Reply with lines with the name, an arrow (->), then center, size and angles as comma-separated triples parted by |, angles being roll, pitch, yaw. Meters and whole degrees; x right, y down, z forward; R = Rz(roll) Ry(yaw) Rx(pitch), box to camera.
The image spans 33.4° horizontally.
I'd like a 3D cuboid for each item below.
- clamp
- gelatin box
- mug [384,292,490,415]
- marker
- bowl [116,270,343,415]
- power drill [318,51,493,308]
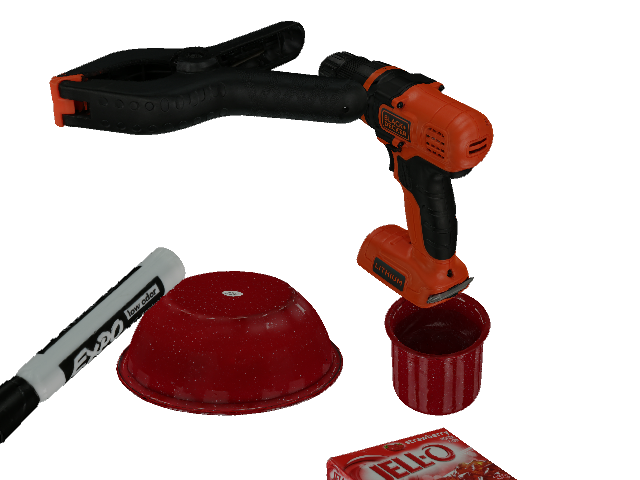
clamp -> -0.067, -0.095, 0.616 | 0.171, 0.039, 0.120 | -3, 25, -11
gelatin box -> 0.058, 0.141, 0.603 | 0.089, 0.030, 0.073 | -7, 22, -33
mug -> 0.107, 0.096, 0.976 | 0.093, 0.081, 0.117 | 1, 38, 8
marker -> -0.103, 0.044, 0.458 | 0.020, 0.020, 0.121 | 0, 33, 42
bowl -> -0.063, 0.062, 0.755 | 0.162, 0.055, 0.162 | 1, 19, 0
power drill -> 0.064, -0.051, 0.878 | 0.057, 0.188, 0.185 | -25, 39, -26
